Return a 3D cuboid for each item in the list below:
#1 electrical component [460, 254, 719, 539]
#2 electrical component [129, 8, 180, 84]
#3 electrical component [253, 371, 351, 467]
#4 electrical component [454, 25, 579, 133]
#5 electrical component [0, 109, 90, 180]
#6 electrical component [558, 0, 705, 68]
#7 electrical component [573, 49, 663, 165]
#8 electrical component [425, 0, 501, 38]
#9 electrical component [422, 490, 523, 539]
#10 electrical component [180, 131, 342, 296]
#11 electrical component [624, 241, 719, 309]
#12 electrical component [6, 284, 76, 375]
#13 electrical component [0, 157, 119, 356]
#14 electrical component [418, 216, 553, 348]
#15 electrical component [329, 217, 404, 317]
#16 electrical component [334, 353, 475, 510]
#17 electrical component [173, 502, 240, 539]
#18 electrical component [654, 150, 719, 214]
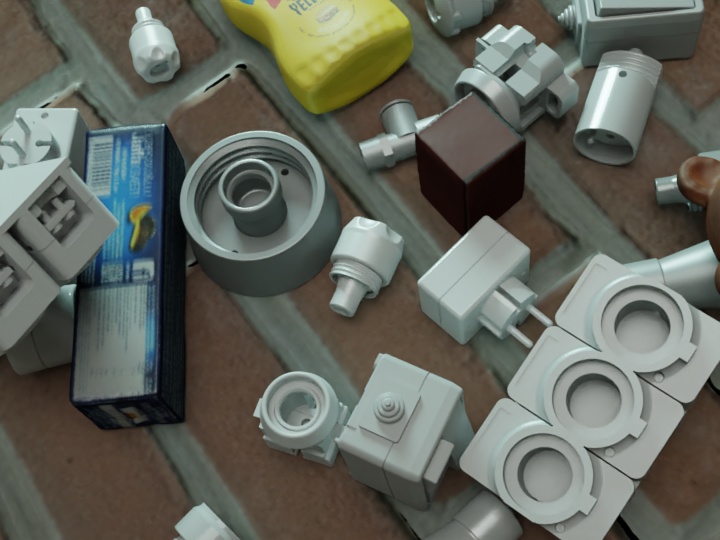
[{"bbox_3d":[0.137,0.078,0.627,0.089,0.062,0.150,33,88,20],"label":"electrical component"},{"bbox_3d":[-0.158,-0.173,0.815,0.035,0.035,0.061,-19,62,-2],"label":"electrical component"},{"bbox_3d":[-0.035,0.091,0.665,0.066,0.055,0.048,15,68,14],"label":"electrical component"},{"bbox_3d":[0.103,-0.127,0.748,0.057,0.058,0.078,-41,68,-15],"label":"electrical component"},{"bbox_3d":[-0.229,-0.080,0.757,0.047,0.075,0.083,1,66,8],"label":"electrical component"},{"bbox_3d":[0.190,-0.188,0.763,0.096,0.061,0.061,-4,65,5],"label":"electrical component"},{"bbox_3d":[0.180,-0.118,0.741,0.043,0.043,0.081,17,68,14],"label":"electrical component"},{"bbox_3d":[0.081,-0.201,0.793,0.062,0.048,0.048,-18,64,-9],"label":"electrical component"},{"bbox_3d":[0.063,0.161,0.630,0.065,0.044,0.044,-39,67,-16],"label":"electrical component"},{"bbox_3d":[-0.070,-0.043,0.729,0.108,0.060,0.108,-3,65,6],"label":"electrical component"},{"bbox_3d":[0.195,0.009,0.683,0.065,0.044,0.044,-11,64,7],"label":"electrical component"},{"bbox_3d":[-0.207,0.038,0.713,0.047,0.055,0.055,-11,64,-2],"label":"electrical component"},{"bbox_3d":[-0.243,-0.005,0.677,0.186,0.060,0.105,-2,44,47],"label":"electrical component"},{"bbox_3d":[0.087,0.018,0.688,0.077,0.047,0.066,41,76,22],"label":"electrical component"},{"bbox_3d":[0.000,0.000,0.710,0.043,0.043,0.062,20,71,15],"label":"electrical component"},{"bbox_3d":[0.029,0.096,0.632,0.061,0.096,0.061,22,70,16],"label":"electrical component"},{"bbox_3d":[-0.100,0.173,0.642,0.045,0.045,0.055,40,75,22],"label":"electrical component"},{"bbox_3d":[0.227,-0.056,0.707,0.062,0.048,0.048,-8,65,12],"label":"electrical component"}]
